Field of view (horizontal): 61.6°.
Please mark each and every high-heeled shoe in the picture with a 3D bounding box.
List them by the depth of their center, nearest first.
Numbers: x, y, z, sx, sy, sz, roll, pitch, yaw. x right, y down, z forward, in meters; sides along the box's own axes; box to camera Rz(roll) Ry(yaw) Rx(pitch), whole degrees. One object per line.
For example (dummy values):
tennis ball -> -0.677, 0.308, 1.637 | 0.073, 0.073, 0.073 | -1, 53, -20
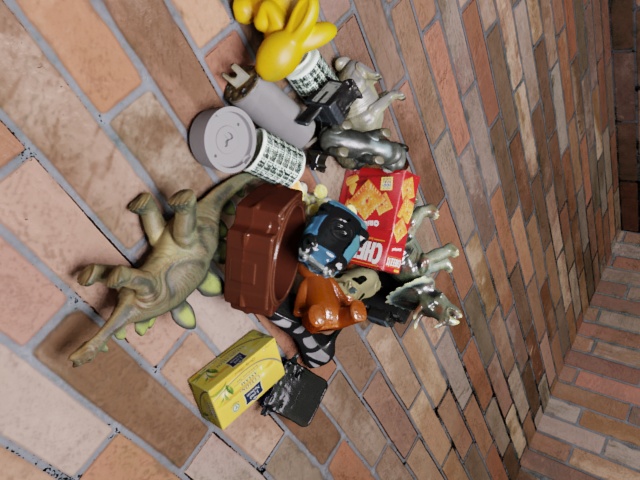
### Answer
high-heeled shoe -> -0.062, 0.197, 1.133 | 0.248, 0.086, 0.145 | 24, 120, -27

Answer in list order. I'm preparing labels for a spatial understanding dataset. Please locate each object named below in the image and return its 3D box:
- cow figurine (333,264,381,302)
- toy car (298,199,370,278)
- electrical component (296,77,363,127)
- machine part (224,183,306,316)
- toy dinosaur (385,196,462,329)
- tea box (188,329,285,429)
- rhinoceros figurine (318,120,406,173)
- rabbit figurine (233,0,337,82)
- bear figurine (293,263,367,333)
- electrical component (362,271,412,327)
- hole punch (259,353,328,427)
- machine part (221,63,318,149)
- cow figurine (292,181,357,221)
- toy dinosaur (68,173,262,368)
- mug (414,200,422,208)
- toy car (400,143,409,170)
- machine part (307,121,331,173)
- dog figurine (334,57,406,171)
cow figurine -> 0.063, 0.111, 1.183 | 0.195, 0.127, 0.085 | -16, 108, -48
toy car -> 0.013, 0.012, 0.984 | 0.109, 0.103, 0.162 | 34, 49, -3
electrical component -> 0.013, -0.237, 0.964 | 0.119, 0.075, 0.047 | -55, 134, -16
machine part -> -0.090, 0.015, 0.940 | 0.201, 0.087, 0.200 | -59, 158, -64
toy dinosaur -> 0.190, 0.012, 1.225 | 0.192, 0.131, 0.404 | -29, 85, -14
tea box -> -0.154, 0.259, 1.017 | 0.169, 0.068, 0.098 | -38, 126, -38
rhinoceros figurine -> 0.089, -0.175, 1.050 | 0.190, 0.112, 0.073 | 8, 84, -25
rabbit figurine -> -0.055, -0.339, 0.887 | 0.121, 0.163, 0.173 | 40, 50, -54
bear figurine -> 0.005, 0.079, 1.054 | 0.120, 0.132, 0.196 | 0, 73, -20
electrical component -> 0.171, 0.149, 1.325 | 0.058, 0.115, 0.134 | 50, 61, -41
hole punch -> -0.063, 0.318, 1.137 | 0.115, 0.092, 0.142 | 36, 73, -16
machine part -> -0.086, -0.232, 0.963 | 0.243, 0.079, 0.079 | 33, 74, -49
cow figurine -> -0.018, -0.073, 1.078 | 0.167, 0.098, 0.068 | 32, 78, -23
toy dinosaur -> -0.219, 0.013, 0.859 | 0.471, 0.105, 0.198 | -57, 143, -30
mug -> 0.219, -0.089, 1.354 | 0.107, 0.081, 0.109 | 15, 82, -60
toy car -> 0.151, -0.211, 1.260 | 0.202, 0.053, 0.089 | 28, 81, -50
machine part -> 0.003, -0.207, 1.088 | 0.084, 0.039, 0.138 | -4, 101, -67
dog figurine -> 0.061, -0.259, 1.122 | 0.172, 0.121, 0.190 | 36, 96, -4
